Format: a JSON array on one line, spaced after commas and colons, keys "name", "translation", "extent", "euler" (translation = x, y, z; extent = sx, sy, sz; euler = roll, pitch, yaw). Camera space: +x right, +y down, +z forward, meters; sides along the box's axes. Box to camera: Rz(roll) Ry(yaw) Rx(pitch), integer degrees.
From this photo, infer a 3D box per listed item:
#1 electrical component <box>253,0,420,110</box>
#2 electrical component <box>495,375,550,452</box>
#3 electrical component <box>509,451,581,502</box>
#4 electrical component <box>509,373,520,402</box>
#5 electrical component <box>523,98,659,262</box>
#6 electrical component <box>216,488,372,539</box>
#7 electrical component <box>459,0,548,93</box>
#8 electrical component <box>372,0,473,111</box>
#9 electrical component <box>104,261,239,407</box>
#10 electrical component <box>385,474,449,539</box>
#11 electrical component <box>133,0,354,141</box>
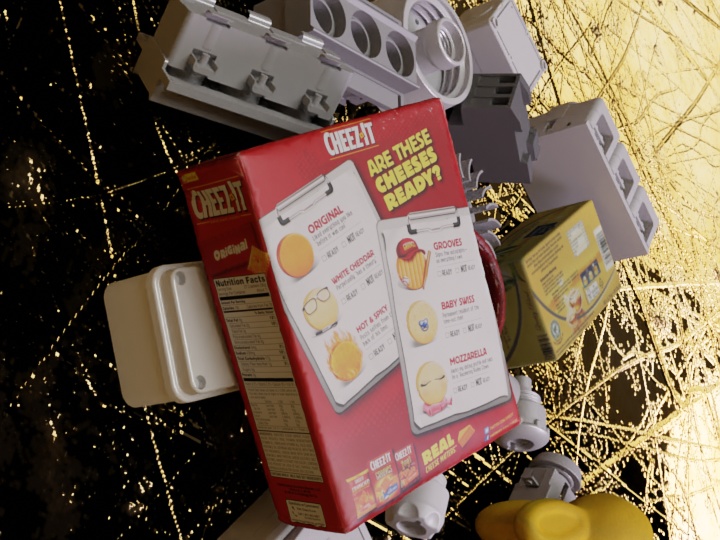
[{"name": "electrical component", "translation": [-0.018, -0.164, 0.791], "extent": [0.121, 0.063, 0.078], "euler": [17, 66, -49]}, {"name": "electrical component", "translation": [0.138, 0.121, 0.920], "extent": [0.048, 0.048, 0.062], "euler": [39, 44, -39]}, {"name": "electrical component", "translation": [0.163, 0.191, 0.930], "extent": [0.066, 0.048, 0.055], "euler": [53, 50, -28]}, {"name": "electrical component", "translation": [0.090, 0.085, 0.870], "extent": [0.081, 0.043, 0.043], "euler": [40, 50, -38]}, {"name": "electrical component", "translation": [0.219, -0.083, 1.050], "extent": [0.150, 0.089, 0.061], "euler": [59, 40, -22]}, {"name": "electrical component", "translation": [-0.034, 0.169, 0.668], "extent": [0.096, 0.061, 0.061], "euler": [-39, 110, -50]}, {"name": "electrical component", "translation": [0.124, -0.191, 0.983], "extent": [0.096, 0.061, 0.061], "euler": [59, 40, -22]}, {"name": "electrical component", "translation": [0.051, -0.179, 0.887], "extent": [0.108, 0.060, 0.108], "euler": [20, 64, -48]}, {"name": "electrical component", "translation": [-0.087, 0.035, 0.644], "extent": [0.113, 0.057, 0.078], "euler": [-8, 86, -53]}, {"name": "electrical component", "translation": [0.044, 0.161, 0.787], "extent": [0.043, 0.043, 0.062], "euler": [47, 44, -33]}, {"name": "electrical component", "translation": [-0.070, -0.125, 0.676], "extent": [0.121, 0.063, 0.078], "euler": [14, 25, -33]}]
